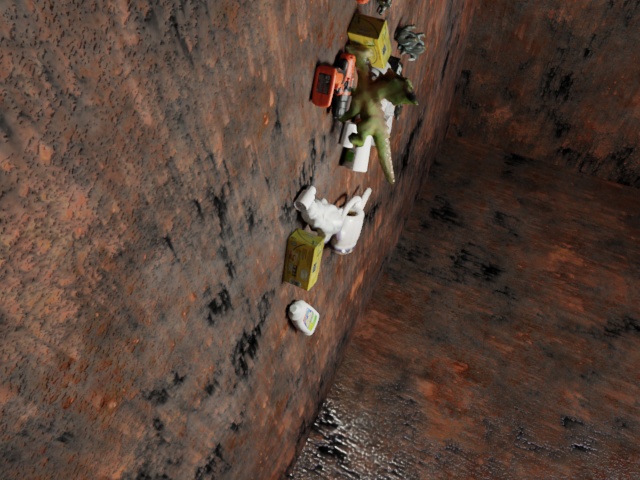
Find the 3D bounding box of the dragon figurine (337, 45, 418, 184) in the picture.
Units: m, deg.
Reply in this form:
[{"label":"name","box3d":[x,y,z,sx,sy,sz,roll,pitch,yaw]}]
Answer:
[{"label":"dragon figurine","box3d":[0.179,-0.377,1.493,0.124,0.409,0.240,-35,-176,-37]}]

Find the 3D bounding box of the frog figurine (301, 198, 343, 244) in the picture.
[{"label":"frog figurine","box3d":[0.005,-0.081,1.600,0.156,0.122,0.141,75,5,-50]}]

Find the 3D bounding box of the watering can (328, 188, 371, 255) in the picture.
[{"label":"watering can","box3d":[0.123,-0.075,2.002,0.353,0.104,0.220,-40,148,-60]}]
